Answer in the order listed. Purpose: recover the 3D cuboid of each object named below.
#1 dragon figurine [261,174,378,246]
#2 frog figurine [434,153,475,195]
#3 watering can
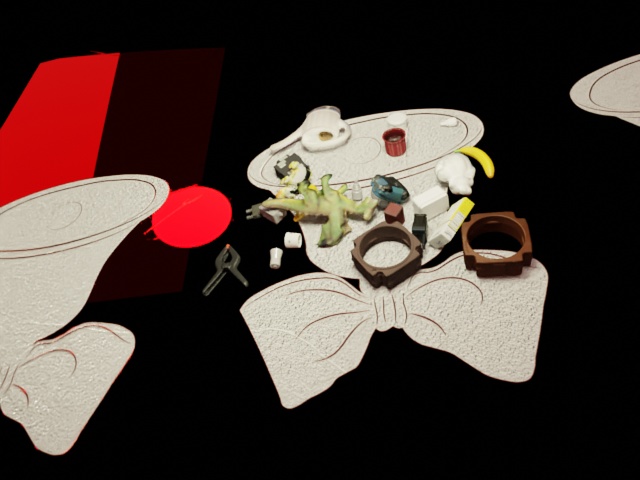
[{"bbox_3d":[0.006,-0.092,1.835,0.409,0.120,0.247,-18,63,6],"label":"dragon figurine"},{"bbox_3d":[0.479,-0.229,1.816,0.137,0.120,0.163,5,37,-4],"label":"frog figurine"},{"bbox_3d":[-0.036,-0.466,2.186,0.347,0.101,0.230,-4,48,13],"label":"watering can"}]
